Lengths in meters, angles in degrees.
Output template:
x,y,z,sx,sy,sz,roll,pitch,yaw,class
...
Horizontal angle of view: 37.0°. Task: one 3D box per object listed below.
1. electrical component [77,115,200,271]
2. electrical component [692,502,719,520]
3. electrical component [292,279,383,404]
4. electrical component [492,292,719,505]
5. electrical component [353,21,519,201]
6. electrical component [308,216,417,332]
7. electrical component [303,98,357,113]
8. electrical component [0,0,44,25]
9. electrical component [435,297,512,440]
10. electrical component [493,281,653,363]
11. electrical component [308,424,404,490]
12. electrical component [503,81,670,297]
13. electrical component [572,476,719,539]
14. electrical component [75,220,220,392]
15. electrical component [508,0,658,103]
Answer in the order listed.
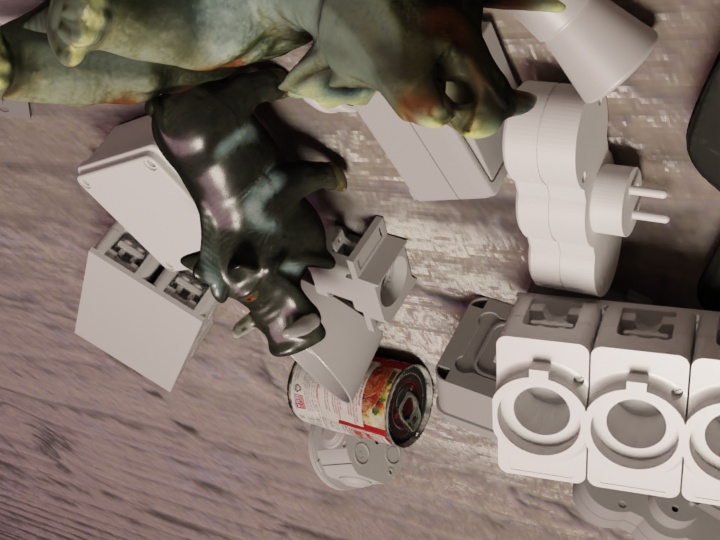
x,y,z,sx,sy,sz,roll,pitch,yaw,class
-0.128,-0.056,0.768,0.109,0.056,0.108,-7,134,48,electrical component
0.272,0.126,0.677,0.078,0.057,0.113,32,151,-1,electrical component
-0.033,0.049,0.819,0.099,0.064,0.099,31,171,6,electrical component
0.153,0.072,0.585,0.150,0.061,0.089,6,118,19,electrical component
0.050,-0.080,0.562,0.061,0.061,0.096,0,139,43,electrical component
0.000,0.000,0.753,0.064,0.042,0.081,19,148,27,electrical component
-0.005,-0.104,0.596,0.061,0.035,0.035,12,147,50,electrical component
-0.186,-0.169,0.637,0.062,0.061,0.096,-7,134,38,electrical component
0.114,0.077,0.727,0.113,0.078,0.057,18,146,22,electrical component
0.153,0.049,0.655,0.121,0.078,0.063,27,135,7,electrical component
-0.002,0.153,0.950,0.051,0.080,0.080,-15,128,45,electrical component
0.126,-0.038,0.566,0.074,0.052,0.138,10,145,27,electrical component
0.230,0.173,0.792,0.138,0.052,0.073,24,150,11,electrical component
-0.182,0.028,0.942,0.105,0.060,0.186,32,151,-2,electrical component
0.097,-0.114,0.490,0.065,0.044,0.044,42,149,-10,electrical component
